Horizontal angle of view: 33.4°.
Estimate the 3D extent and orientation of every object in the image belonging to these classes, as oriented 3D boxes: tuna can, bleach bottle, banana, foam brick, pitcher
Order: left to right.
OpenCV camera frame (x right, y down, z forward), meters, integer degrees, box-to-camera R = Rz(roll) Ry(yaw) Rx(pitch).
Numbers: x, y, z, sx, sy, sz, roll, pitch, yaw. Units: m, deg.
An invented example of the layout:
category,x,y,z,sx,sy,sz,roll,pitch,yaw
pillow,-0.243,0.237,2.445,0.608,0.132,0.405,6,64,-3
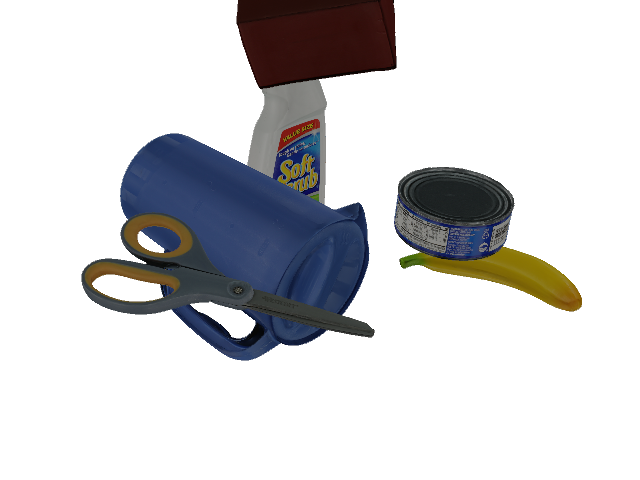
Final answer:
category,x,y,z,sx,sy,sz,roll,pitch,yaw
pitcher,-0.088,-0.003,1.035,0.243,0.145,0.148,31,33,32
bleach bottle,-0.043,-0.091,1.218,0.102,0.251,0.068,-8,22,-26
foam brick,-0.001,-0.121,0.569,0.078,0.053,0.051,-7,-35,12
tuna can,0.098,-0.020,0.788,0.086,0.034,0.086,4,31,-3
banana,0.181,0.034,1.083,0.198,0.037,0.069,12,39,34

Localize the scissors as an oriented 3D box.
category,x,y,z,sx,sy,sz,roll,pitch,yaw
scissors,-0.063,0.022,0.742,0.201,0.096,0.016,3,-41,0
